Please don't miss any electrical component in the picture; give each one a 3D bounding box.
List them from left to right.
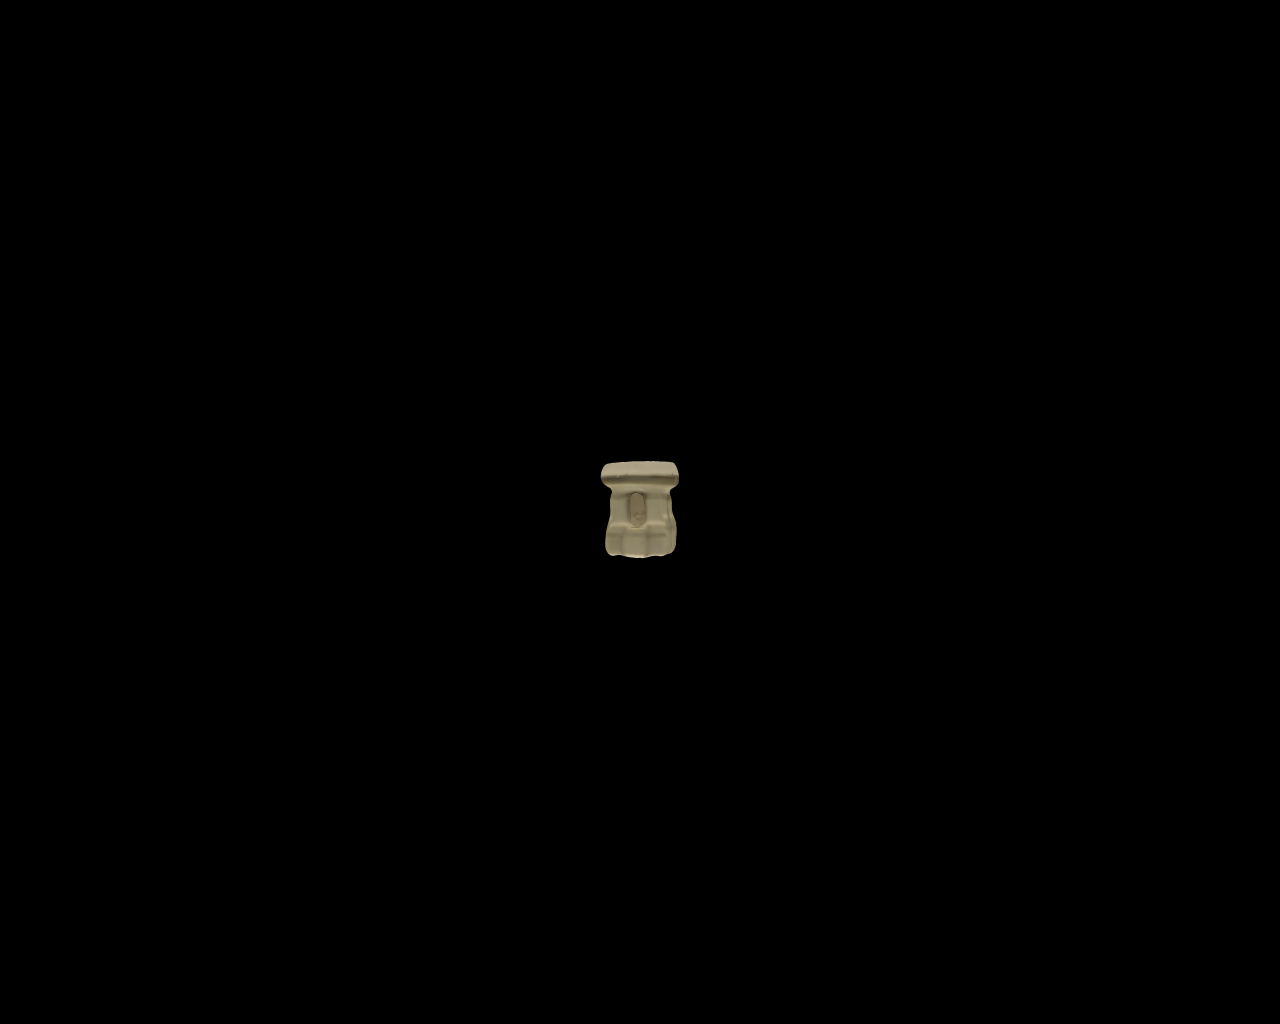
[{"bbox_3d":[0.001,-0.003,0.650,0.048,0.055,0.066,0,0,8],"label":"electrical component"}]
